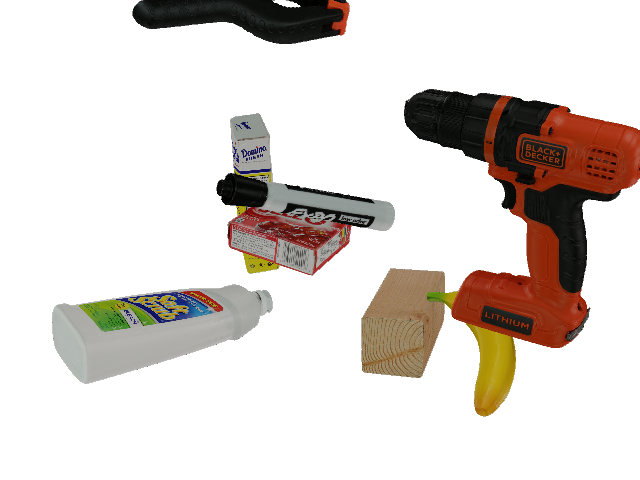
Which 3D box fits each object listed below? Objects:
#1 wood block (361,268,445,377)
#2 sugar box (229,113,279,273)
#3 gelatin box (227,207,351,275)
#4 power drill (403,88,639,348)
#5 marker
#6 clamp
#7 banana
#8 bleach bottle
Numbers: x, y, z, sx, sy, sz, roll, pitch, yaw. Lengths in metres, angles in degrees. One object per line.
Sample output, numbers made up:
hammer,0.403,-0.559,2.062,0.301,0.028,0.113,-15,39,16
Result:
wood block,0.128,0.120,1.606,0.091,0.090,0.206,4,20,14
sugar box,-0.082,-0.058,1.313,0.048,0.176,0.093,-9,25,-7
gelatin box,-0.027,-0.008,0.954,0.089,0.030,0.073,18,30,22
power drill,0.146,-0.019,0.821,0.185,0.188,0.057,17,34,26
marker,-0.008,-0.023,0.646,0.120,0.020,0.020,9,-5,-33
clamp,-0.060,-0.211,0.877,0.171,0.120,0.039,9,-27,-6
banana,0.172,0.111,1.136,0.069,0.037,0.198,-24,34,4
bleach bottle,-0.174,0.093,1.237,0.250,0.068,0.103,-13,32,-31
